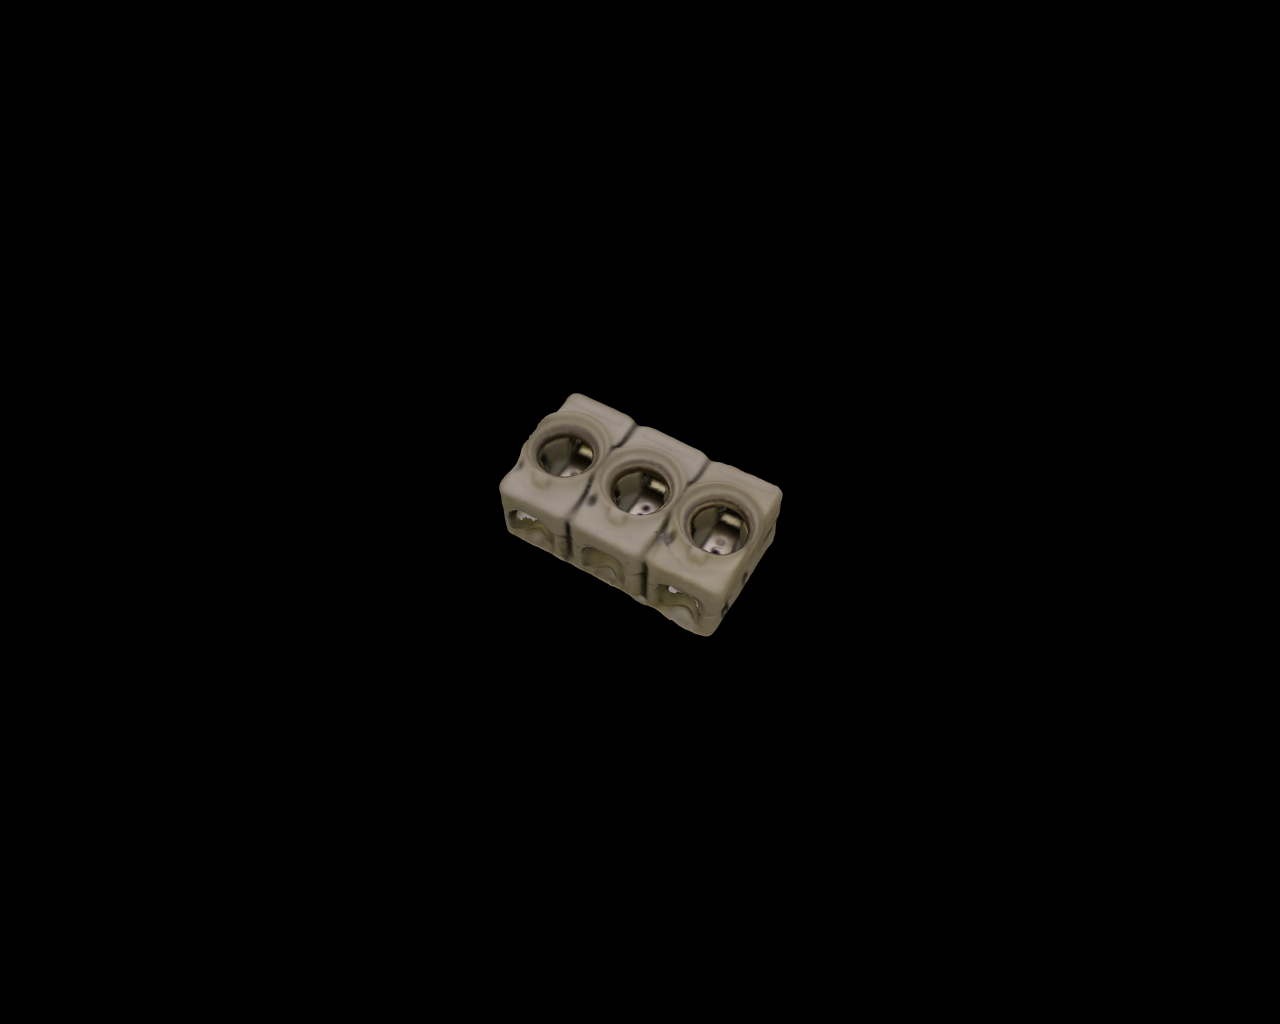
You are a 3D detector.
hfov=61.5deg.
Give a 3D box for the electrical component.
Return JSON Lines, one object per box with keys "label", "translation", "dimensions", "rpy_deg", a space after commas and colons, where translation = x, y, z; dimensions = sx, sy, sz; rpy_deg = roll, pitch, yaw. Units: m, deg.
{"label": "electrical component", "translation": [0.001, -0.003, 0.650], "dimensions": [0.150, 0.090, 0.061], "rpy_deg": [26, -30, 17]}
